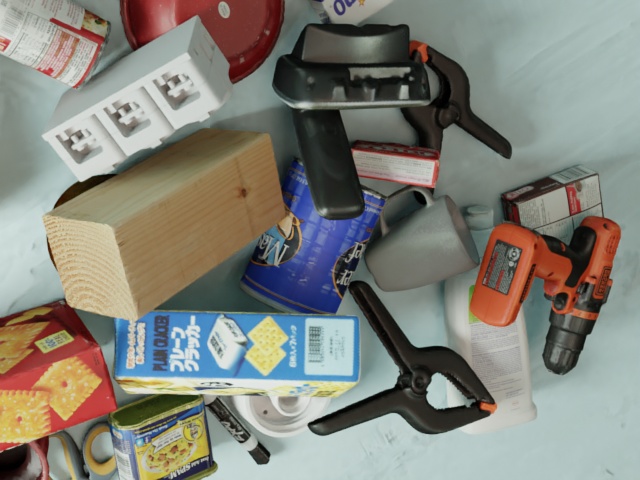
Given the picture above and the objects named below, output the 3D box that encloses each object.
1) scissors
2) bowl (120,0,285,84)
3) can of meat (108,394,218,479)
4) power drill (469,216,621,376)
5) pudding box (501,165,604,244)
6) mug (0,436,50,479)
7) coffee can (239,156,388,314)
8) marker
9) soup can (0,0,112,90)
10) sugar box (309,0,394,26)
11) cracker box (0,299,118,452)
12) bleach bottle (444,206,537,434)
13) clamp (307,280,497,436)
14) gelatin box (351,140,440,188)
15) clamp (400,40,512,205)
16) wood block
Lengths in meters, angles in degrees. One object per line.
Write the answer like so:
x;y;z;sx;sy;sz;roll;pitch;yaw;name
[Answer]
-0.222;0.268;1.094;0.096;0.016;0.201;-28;114;-14;scissors
-0.099;-0.214;0.983;0.161;0.055;0.162;-7;108;-22;bowl
-0.158;0.203;1.071;0.101;0.058;0.084;-18;110;-33;can of meat
0.241;0.057;1.142;0.187;0.057;0.184;6;101;-46;power drill
0.265;-0.024;1.204;0.113;0.039;0.090;-20;114;-14;pudding box
-0.305;0.212;0.998;0.093;0.081;0.117;37;95;-15;mug
-0.007;0.001;1.058;0.102;0.103;0.140;21;96;-27;coffee can
-0.090;0.197;1.128;0.020;0.020;0.121;-41;117;-8;marker
-0.242;-0.182;0.924;0.102;0.069;0.068;24;95;-27;soup can
0.008;-0.292;1.010;0.093;0.048;0.176;-37;114;-7;sugar box
-0.302;0.128;0.935;0.213;0.164;0.072;-17;108;-18;cracker box
0.188;0.086;1.191;0.102;0.068;0.251;-10;107;-20;bleach bottle
0.096;0.139;1.127;0.209;0.036;0.164;14;81;-22;clamp
0.075;-0.078;1.069;0.089;0.073;0.030;8;103;5;gelatin box
0.121;-0.122;1.114;0.120;0.039;0.171;-40;114;-13;clamp
-0.132;-0.020;0.951;0.205;0.090;0.091;-36;124;-44;wood block
